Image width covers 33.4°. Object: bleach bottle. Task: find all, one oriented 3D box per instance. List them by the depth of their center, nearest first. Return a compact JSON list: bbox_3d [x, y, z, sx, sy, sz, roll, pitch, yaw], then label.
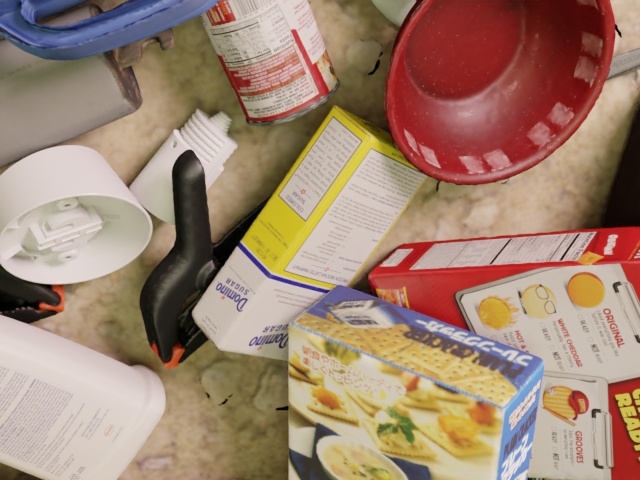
[{"bbox_3d":[-0.234,0.086,0.718,0.250,0.068,0.102,32,97,-30],"label":"bleach bottle"}]

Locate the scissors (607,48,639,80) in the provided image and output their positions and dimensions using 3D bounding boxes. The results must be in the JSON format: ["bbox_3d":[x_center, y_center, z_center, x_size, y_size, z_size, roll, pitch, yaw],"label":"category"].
[{"bbox_3d":[0.171,-0.126,0.741,0.202,0.016,0.096,-34,107,7],"label":"scissors"}]

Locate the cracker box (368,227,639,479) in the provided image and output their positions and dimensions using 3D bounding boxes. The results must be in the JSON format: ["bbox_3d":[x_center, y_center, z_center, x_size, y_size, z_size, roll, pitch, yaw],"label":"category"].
[{"bbox_3d":[0.156,0.079,0.729,0.214,0.072,0.164,-5,111,31],"label":"cracker box"}]

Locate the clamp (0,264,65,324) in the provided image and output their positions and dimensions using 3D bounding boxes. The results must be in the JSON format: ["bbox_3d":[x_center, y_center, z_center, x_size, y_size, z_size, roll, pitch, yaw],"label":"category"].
[{"bbox_3d":[-0.285,0.037,0.734,0.209,0.036,0.165,11,132,-24],"label":"clamp"}]

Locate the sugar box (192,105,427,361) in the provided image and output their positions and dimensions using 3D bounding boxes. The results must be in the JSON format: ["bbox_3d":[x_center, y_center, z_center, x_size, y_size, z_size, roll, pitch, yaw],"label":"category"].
[{"bbox_3d":[-0.005,0.001,0.732,0.176,0.048,0.093,-52,147,13],"label":"sugar box"}]

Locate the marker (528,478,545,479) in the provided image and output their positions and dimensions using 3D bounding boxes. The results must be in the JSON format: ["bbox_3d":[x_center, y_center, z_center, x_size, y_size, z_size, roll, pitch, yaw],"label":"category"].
[{"bbox_3d":[0.169,0.167,0.834,0.020,0.020,0.121,2,108,-5],"label":"marker"}]

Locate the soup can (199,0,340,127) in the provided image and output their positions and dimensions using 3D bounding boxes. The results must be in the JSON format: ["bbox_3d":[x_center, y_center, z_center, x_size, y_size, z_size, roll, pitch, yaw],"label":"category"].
[{"bbox_3d":[-0.037,-0.134,0.690,0.068,0.068,0.102,-23,115,3],"label":"soup can"}]

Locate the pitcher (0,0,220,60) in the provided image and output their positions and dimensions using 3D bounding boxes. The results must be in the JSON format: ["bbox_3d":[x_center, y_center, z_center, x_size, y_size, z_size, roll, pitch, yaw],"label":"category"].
[{"bbox_3d":[-0.169,-0.186,0.636,0.243,0.149,0.145,-23,119,7],"label":"pitcher"}]

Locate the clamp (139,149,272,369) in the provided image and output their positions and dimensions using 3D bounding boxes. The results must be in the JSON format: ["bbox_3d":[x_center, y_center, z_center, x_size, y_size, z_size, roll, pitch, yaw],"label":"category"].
[{"bbox_3d":[-0.069,0.014,0.748,0.120,0.039,0.172,2,125,-34],"label":"clamp"}]

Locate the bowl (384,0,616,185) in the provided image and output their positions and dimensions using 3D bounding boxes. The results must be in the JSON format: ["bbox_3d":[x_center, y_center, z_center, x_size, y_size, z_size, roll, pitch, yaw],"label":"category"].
[{"bbox_3d":[0.105,-0.118,0.686,0.162,0.055,0.162,-12,127,-17],"label":"bowl"}]
